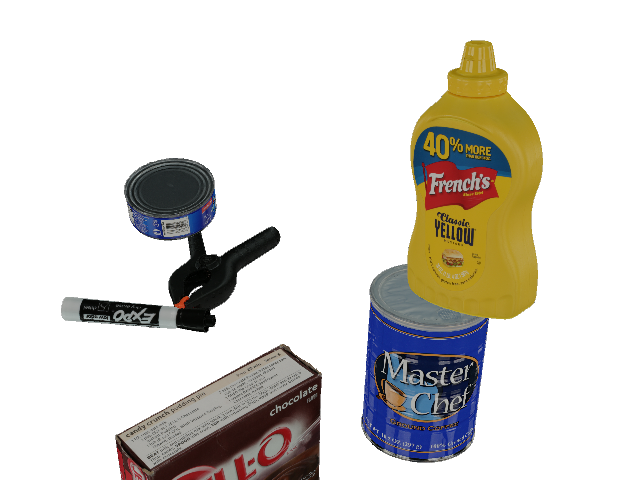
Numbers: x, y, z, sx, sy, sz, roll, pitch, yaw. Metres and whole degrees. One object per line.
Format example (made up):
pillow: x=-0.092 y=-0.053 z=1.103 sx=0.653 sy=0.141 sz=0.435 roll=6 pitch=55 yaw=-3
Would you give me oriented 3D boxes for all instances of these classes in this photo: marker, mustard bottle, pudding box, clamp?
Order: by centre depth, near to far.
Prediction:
pudding box: x=-0.052 y=0.119 z=0.576 sx=0.113 sy=0.090 sz=0.039 roll=-28 pitch=47 yaw=-33
mustard bottle: x=0.109 y=-0.045 z=0.754 sx=0.096 sy=0.192 sz=0.058 roll=17 pitch=28 yaw=38
marker: x=-0.140 y=0.057 z=0.824 sx=0.121 sy=0.020 sz=0.020 roll=4 pitch=1 yaw=10
clamp: x=-0.118 y=0.032 z=1.248 sx=0.120 sy=0.039 sz=0.171 roll=-6 pitch=38 yaw=18

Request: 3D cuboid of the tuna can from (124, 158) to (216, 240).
tuna can: x=-0.142 y=-0.039 z=1.019 sx=0.086 sy=0.034 sz=0.086 roll=-1 pitch=43 yaw=1

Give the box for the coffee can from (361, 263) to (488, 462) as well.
coffee can: x=0.090 y=0.104 z=0.922 sx=0.103 sy=0.140 sz=0.103 roll=2 pitch=28 yaw=-1
